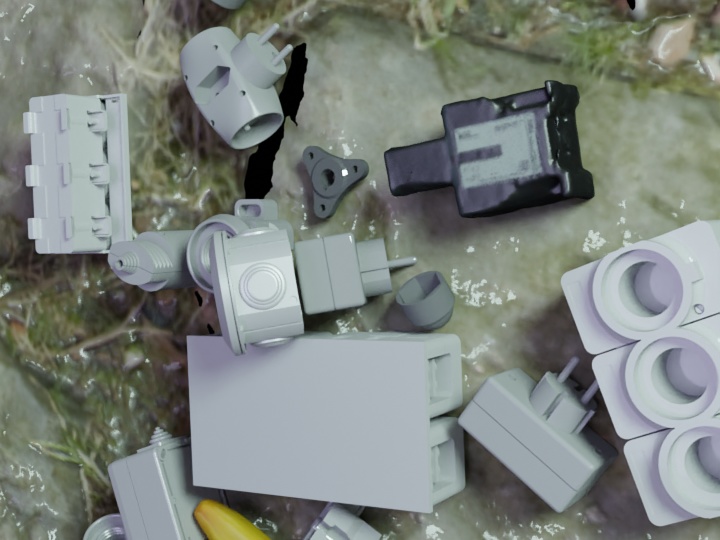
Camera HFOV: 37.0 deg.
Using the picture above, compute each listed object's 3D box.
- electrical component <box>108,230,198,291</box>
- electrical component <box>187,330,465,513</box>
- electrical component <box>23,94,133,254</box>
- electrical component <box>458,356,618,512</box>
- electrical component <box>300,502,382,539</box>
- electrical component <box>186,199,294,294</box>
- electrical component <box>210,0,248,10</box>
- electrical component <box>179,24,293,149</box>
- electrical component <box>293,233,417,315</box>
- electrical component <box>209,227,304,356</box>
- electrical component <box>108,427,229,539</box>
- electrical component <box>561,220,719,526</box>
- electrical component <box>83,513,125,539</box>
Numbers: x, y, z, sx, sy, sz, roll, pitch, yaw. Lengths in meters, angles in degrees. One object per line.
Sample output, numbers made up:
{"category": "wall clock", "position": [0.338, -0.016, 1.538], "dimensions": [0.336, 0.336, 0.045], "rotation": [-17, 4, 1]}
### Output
{"category": "electrical component", "position": [-0.147, -0.007, 0.784], "dimensions": [0.043, 0.081, 0.043], "rotation": [2, 94, 31]}
{"category": "electrical component", "position": [-0.024, 0.095, 0.728], "dimensions": [0.186, 0.060, 0.105], "rotation": [-1, 93, 31]}
{"category": "electrical component", "position": [-0.219, -0.073, 0.833], "dimensions": [0.079, 0.063, 0.121], "rotation": [0, 93, 31]}
{"category": "electrical component", "position": [0.118, 0.087, 0.651], "dimensions": [0.083, 0.047, 0.075], "rotation": [41, 112, 22]}
{"category": "electrical component", "position": [-0.012, 0.196, 0.724], "dimensions": [0.057, 0.078, 0.058], "rotation": [37, 143, 1]}
{"category": "electrical component", "position": [-0.085, -0.011, 0.760], "dimensions": [0.058, 0.057, 0.078], "rotation": [2, 94, 31]}
{"category": "electrical component", "position": [-0.089, -0.216, 0.752], "dimensions": [0.047, 0.055, 0.055], "rotation": [-41, 73, 30]}
{"category": "electrical component", "position": [-0.079, -0.139, 0.756], "dimensions": [0.079, 0.043, 0.077], "rotation": [-39, 74, 27]}
{"category": "electrical component", "position": [0.000, 0.000, 0.710], "dimensions": [0.077, 0.066, 0.047], "rotation": [-10, 88, 2]}
{"category": "electrical component", "position": [-0.066, 0.012, 0.686], "dimensions": [0.051, 0.080, 0.080], "rotation": [-10, 88, -5]}
{"category": "electrical component", "position": [-0.145, 0.166, 0.805], "dimensions": [0.061, 0.062, 0.096], "rotation": [-22, 82, 30]}
{"category": "electrical component", "position": [0.184, 0.056, 0.601], "dimensions": [0.089, 0.062, 0.150], "rotation": [-24, 81, 30]}
{"category": "electrical component", "position": [-0.185, 0.221, 0.829], "dimensions": [0.048, 0.066, 0.055], "rotation": [14, 134, 29]}
